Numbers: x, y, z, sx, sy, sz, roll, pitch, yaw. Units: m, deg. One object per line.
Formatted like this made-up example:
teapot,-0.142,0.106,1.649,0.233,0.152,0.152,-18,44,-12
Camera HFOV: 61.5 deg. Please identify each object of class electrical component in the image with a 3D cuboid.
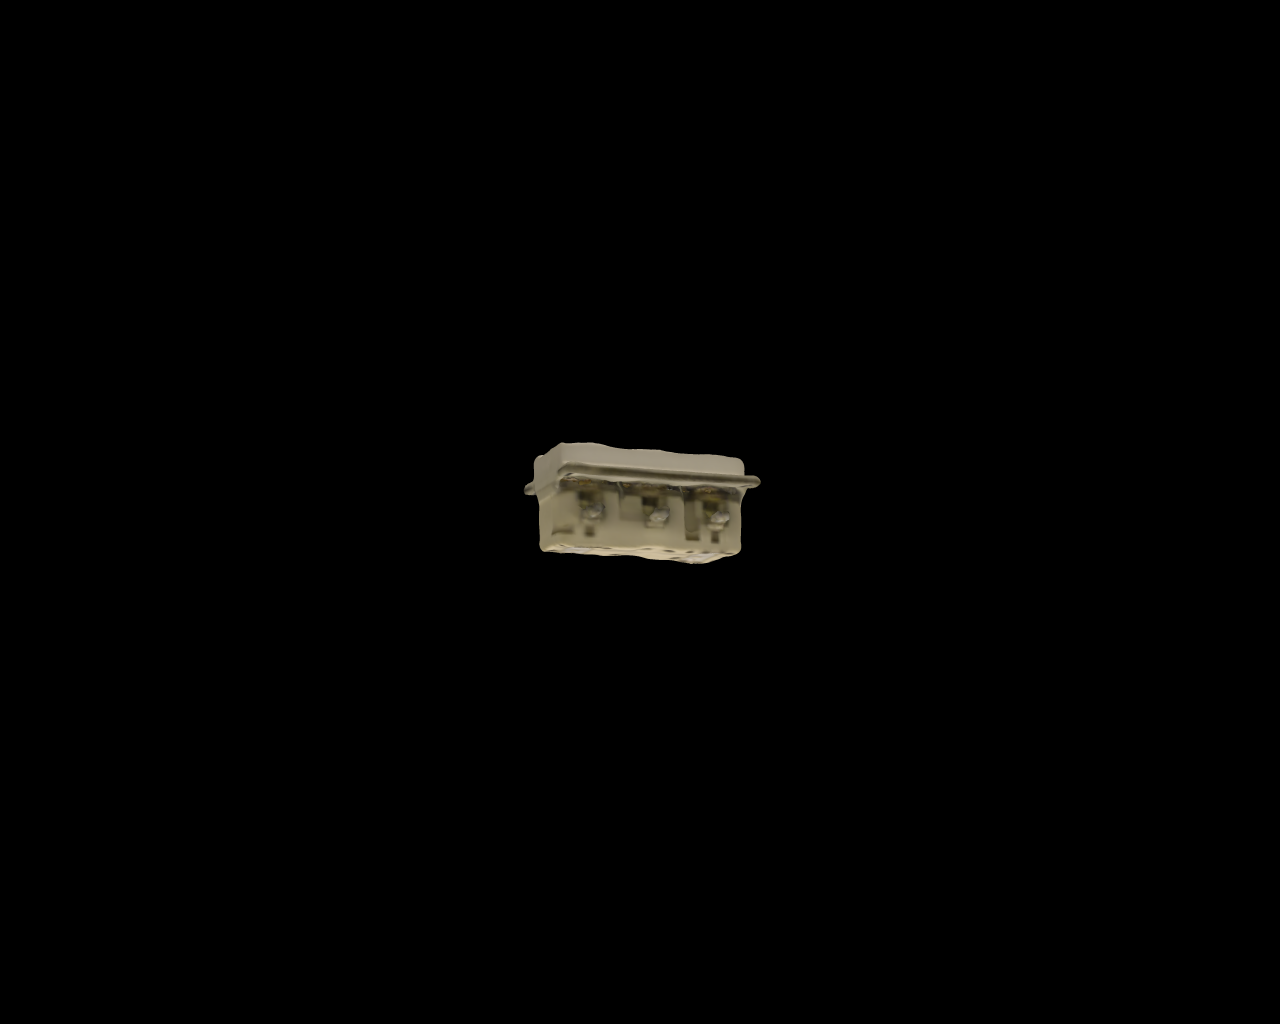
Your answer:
electrical component,0.001,-0.003,0.650,0.121,0.063,0.078,5,-11,-24
